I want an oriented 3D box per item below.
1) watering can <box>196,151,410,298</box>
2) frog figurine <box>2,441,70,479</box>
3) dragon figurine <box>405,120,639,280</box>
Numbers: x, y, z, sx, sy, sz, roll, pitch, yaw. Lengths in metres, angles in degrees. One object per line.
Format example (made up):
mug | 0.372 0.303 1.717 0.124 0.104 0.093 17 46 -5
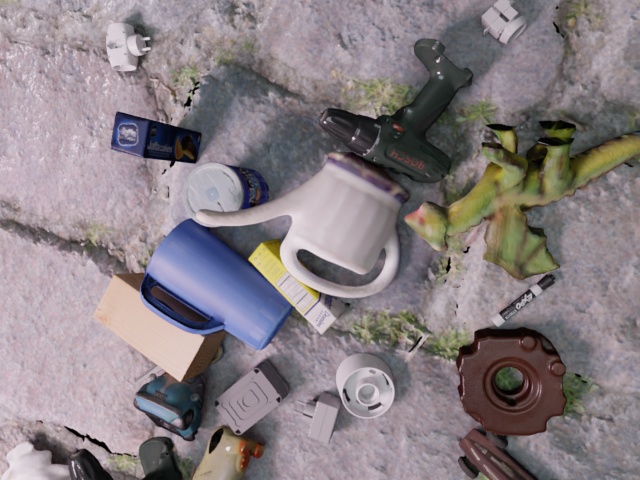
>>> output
watering can | 0.002 -0.041 0.816 0.345 0.104 0.225 27 88 -23
frog figurine | -0.540 0.465 0.986 0.138 0.121 0.161 -14 79 -20
dragon figurine | 0.340 -0.056 0.807 0.410 0.124 0.239 -1 112 -3
